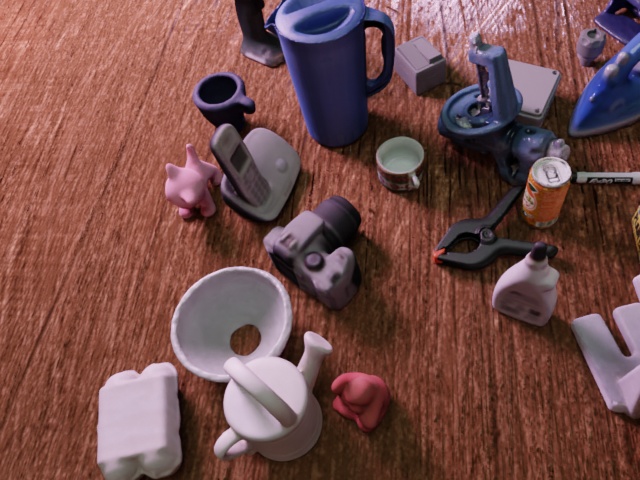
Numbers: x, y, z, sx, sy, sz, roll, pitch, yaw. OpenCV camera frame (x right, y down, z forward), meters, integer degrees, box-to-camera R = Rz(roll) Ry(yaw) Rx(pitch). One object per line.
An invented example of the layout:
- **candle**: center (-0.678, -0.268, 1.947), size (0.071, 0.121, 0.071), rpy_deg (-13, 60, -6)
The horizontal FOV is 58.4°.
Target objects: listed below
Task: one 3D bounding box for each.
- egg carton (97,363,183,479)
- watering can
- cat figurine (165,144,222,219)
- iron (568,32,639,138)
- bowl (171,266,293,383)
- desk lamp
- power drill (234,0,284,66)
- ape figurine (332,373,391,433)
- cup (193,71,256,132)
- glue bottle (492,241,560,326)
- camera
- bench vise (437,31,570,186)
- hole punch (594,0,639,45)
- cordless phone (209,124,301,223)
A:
- **egg carton**: center (-0.231, 0.238, 0.742), size (0.107, 0.069, 0.150), rpy_deg (-14, 58, 1)
- **watering can**: center (-0.057, 0.182, 0.673), size (0.100, 0.194, 0.173), rpy_deg (16, 63, 19)
- **cat figurine**: center (-0.208, -0.093, 0.912), size (0.067, 0.118, 0.128), rpy_deg (-3, 58, 8)
- **iron**: center (0.493, -0.273, 0.890), size (0.258, 0.142, 0.118), rpy_deg (-36, 60, -13)
- **bowl**: center (-0.113, 0.125, 0.788), size (0.167, 0.075, 0.167), rpy_deg (-4, 58, 7)
- **desk lamp**: center (0.376, 0.130, 0.620), size (0.118, 0.214, 0.203), rpy_deg (-15, 58, 0)
- **power drill**: center (-0.115, -0.429, 1.048), size (0.229, 0.209, 0.076), rpy_deg (29, 68, 24)
- **ape figurine**: center (0.050, 0.194, 0.708), size (0.076, 0.092, 0.077), rpy_deg (-19, 58, -2)
- **cup**: center (-0.153, -0.226, 0.998), size (0.117, 0.095, 0.092), rpy_deg (22, 65, 21)
- **glue bottle**: center (0.262, 0.050, 0.712), size (0.078, 0.173, 0.037), rpy_deg (22, 65, 21)
- **camera**: center (0.008, 0.003, 0.827), size (0.142, 0.101, 0.137), rpy_deg (35, 70, 26)
- **bench vise**: center (0.272, -0.196, 0.833), size (0.207, 0.220, 0.121), rpy_deg (19, 64, 20)
- **hole punch**: center (0.550, -0.410, 0.994), size (0.101, 0.091, 0.108), rpy_deg (-29, 59, -9)
- **cordless phone**: center (-0.102, -0.128, 0.875), size (0.094, 0.185, 0.148), rpy_deg (12, 62, 17)
